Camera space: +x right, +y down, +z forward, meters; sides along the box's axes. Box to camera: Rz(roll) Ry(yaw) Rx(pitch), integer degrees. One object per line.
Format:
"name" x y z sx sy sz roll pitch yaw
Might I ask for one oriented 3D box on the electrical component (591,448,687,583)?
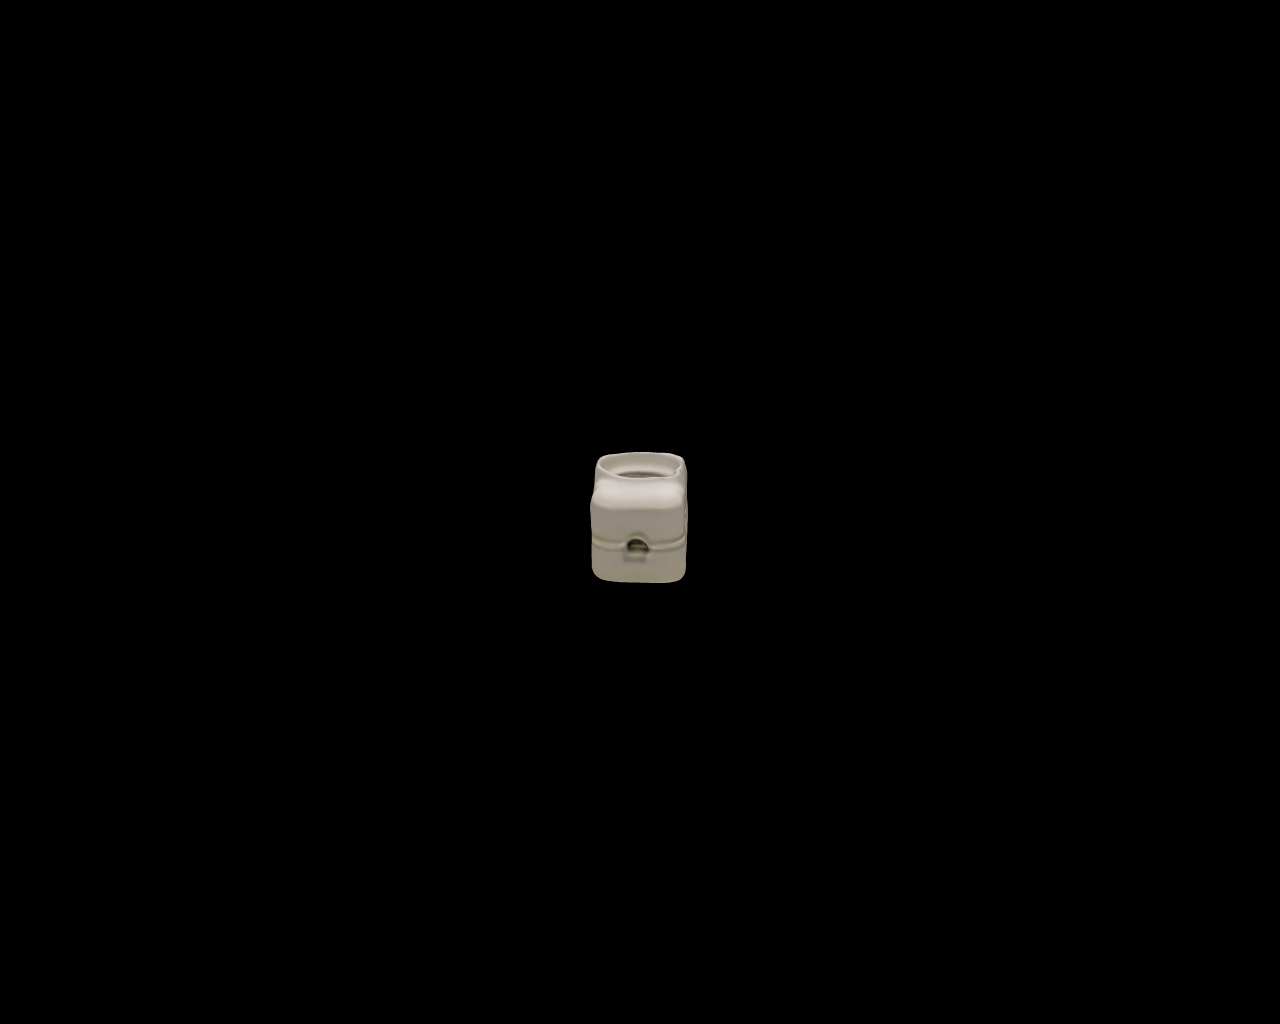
"electrical component" 0.001 -0.003 0.650 0.054 0.059 0.095 1 20 3
